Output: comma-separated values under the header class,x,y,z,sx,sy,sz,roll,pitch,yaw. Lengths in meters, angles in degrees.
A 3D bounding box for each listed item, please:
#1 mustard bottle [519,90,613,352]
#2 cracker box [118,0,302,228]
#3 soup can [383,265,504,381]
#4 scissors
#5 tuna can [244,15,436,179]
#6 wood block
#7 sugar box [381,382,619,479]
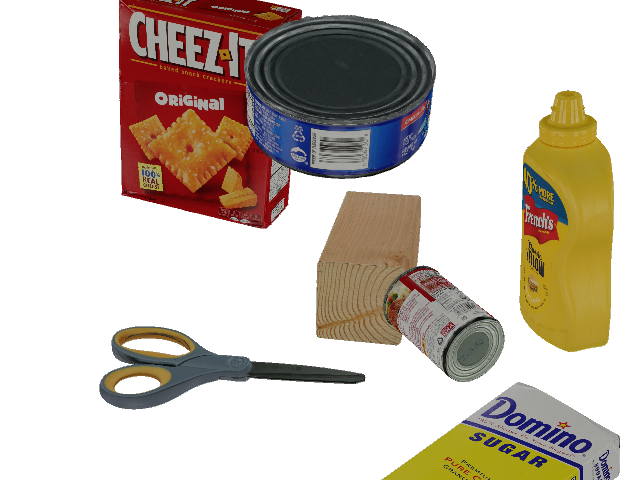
class,x,y,z,sx,sy,sz,roll,pitch,yaw
mustard bottle,0.185,-0.019,0.803,0.058,0.192,0.096,-9,27,-9
cracker box,-0.111,-0.130,1.043,0.164,0.214,0.072,14,33,14
soup can,0.113,0.075,0.981,0.068,0.068,0.102,0,25,-32
scissors,-0.077,0.105,0.796,0.202,0.016,0.096,12,36,22
tuna can,0.008,-0.066,0.485,0.086,0.034,0.086,1,43,-1
wood block,0.057,0.024,1.170,0.091,0.090,0.206,5,24,8
sugar box,0.111,0.169,0.723,0.176,0.048,0.093,-32,38,-28
